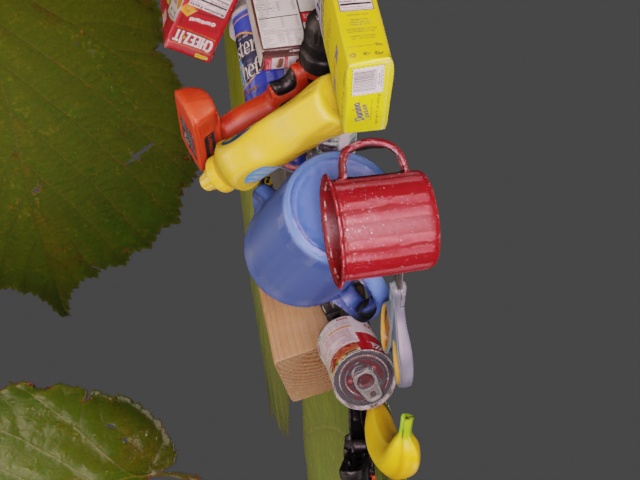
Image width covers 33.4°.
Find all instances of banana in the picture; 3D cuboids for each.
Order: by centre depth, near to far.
[{"bbox_3d":[0.074,0.204,1.081,0.198,0.037,0.069,149,132,-80],"label":"banana"}]

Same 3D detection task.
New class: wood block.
[{"bbox_3d":[-0.026,0.103,1.450,0.206,0.090,0.091,-106,-3,-45],"label":"wood block"}]

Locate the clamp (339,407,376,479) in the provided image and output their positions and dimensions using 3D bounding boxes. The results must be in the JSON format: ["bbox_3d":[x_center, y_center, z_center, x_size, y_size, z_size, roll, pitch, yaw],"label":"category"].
[{"bbox_3d":[0.047,0.232,1.249,0.210,0.036,0.164,78,-165,-60],"label":"clamp"}]

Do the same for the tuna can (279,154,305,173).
[{"bbox_3d":[-0.016,-0.112,1.226,0.086,0.086,0.034,-107,14,-53],"label":"tuna can"}]

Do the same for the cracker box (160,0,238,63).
[{"bbox_3d":[-0.129,-0.354,1.347,0.214,0.072,0.164,-61,23,26],"label":"cracker box"}]

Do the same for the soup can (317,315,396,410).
[{"bbox_3d":[0.037,0.129,1.137,0.102,0.068,0.068,-120,23,-70],"label":"soup can"}]

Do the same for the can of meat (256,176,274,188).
[{"bbox_3d":[-0.052,-0.122,1.498,0.057,0.084,0.102,-107,12,-49],"label":"can of meat"}]

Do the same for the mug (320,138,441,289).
[{"bbox_3d":[0.047,-0.024,0.856,0.093,0.081,0.117,-148,51,-80],"label":"mug"}]

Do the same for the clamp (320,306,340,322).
[{"bbox_3d":[-0.003,0.043,1.358,0.120,0.039,0.171,47,-168,-49],"label":"clamp"}]

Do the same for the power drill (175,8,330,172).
[{"bbox_3d":[-0.056,-0.155,1.120,0.057,0.187,0.184,60,165,26],"label":"power drill"}]

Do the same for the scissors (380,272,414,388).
[{"bbox_3d":[0.076,0.067,0.987,0.202,0.016,0.096,94,165,-60],"label":"scissors"}]

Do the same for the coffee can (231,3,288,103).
[{"bbox_3d":[-0.047,-0.212,1.295,0.103,0.102,0.140,119,142,-78],"label":"coffee can"}]

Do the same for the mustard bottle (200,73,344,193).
[{"bbox_3d":[-0.047,-0.096,1.056,0.058,0.192,0.096,60,-148,-2],"label":"mustard bottle"}]

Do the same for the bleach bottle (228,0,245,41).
[{"bbox_3d":[-0.080,-0.378,1.468,0.068,0.102,0.251,110,160,-53],"label":"bleach bottle"}]

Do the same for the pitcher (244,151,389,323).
[{"bbox_3d":[0.008,-0.002,1.072,0.243,0.149,0.145,135,142,-77],"label":"pitcher"}]

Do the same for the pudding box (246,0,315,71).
[{"bbox_3d":[-0.032,-0.247,1.191,0.039,0.090,0.113,96,164,-59],"label":"pudding box"}]

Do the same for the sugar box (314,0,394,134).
[{"bbox_3d":[0.027,-0.194,0.972,0.093,0.048,0.176,93,166,-56],"label":"sugar box"}]
